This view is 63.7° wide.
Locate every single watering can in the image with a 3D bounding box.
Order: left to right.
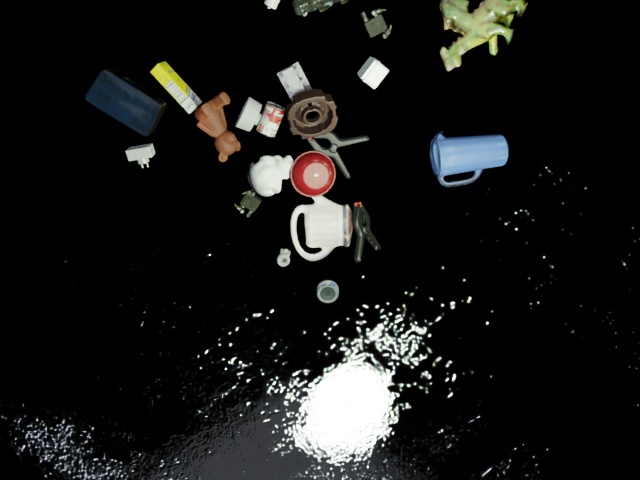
[{"bbox_3d":[0.006,-0.093,1.845,0.224,0.105,0.344,-1,102,-1],"label":"watering can"}]

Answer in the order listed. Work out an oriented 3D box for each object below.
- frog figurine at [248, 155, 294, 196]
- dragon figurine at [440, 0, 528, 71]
[{"bbox_3d":[-0.162,-0.227,1.778,0.159,0.123,0.137,-14,93,17],"label":"frog figurine"},{"bbox_3d":[0.498,-0.722,1.606,0.243,0.124,0.404,18,109,1],"label":"dragon figurine"}]
